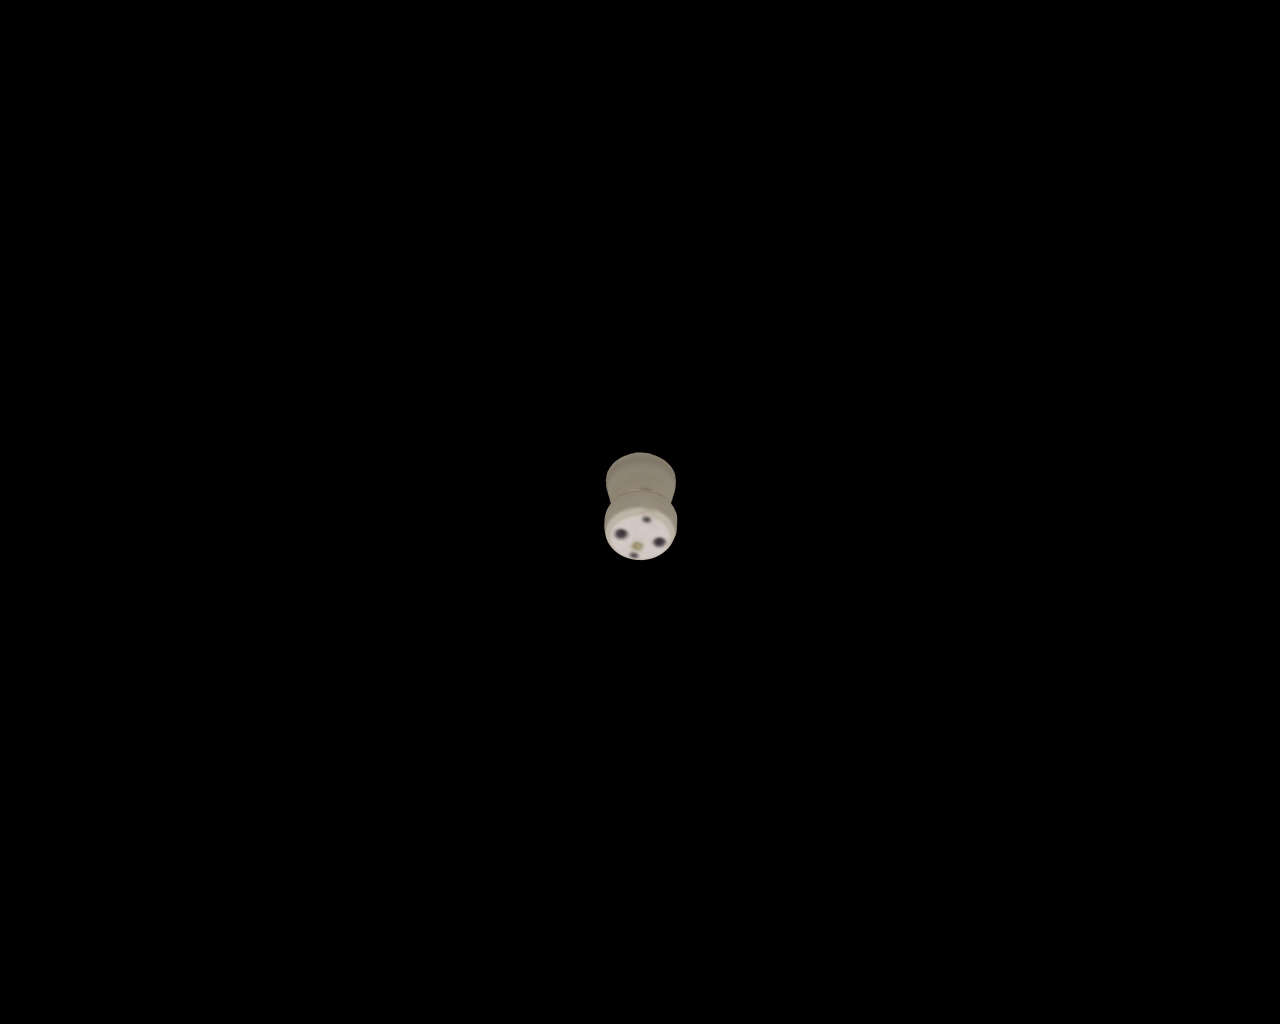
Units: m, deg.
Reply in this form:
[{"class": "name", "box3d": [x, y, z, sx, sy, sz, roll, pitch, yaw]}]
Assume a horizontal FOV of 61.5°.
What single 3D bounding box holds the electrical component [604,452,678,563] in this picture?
[{"class": "electrical component", "box3d": [0.001, -0.003, 0.650, 0.045, 0.044, 0.055, 0, 41, 0]}]
